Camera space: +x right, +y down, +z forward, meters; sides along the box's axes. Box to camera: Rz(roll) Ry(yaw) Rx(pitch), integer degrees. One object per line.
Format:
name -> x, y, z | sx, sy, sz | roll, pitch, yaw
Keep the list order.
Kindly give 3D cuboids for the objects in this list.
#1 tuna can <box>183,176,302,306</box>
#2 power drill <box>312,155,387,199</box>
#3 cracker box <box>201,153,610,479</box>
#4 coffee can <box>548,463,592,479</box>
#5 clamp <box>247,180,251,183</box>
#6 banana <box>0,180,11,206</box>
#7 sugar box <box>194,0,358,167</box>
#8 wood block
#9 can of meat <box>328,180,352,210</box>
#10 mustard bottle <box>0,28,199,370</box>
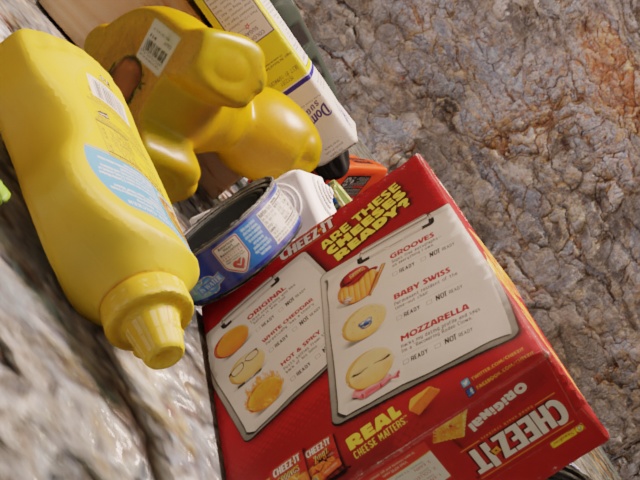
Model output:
tuna can -> -0.053, 0.001, 0.638 | 0.033, 0.086, 0.086 | 53, 8, -14
power drill -> -0.017, -0.116, 1.141 | 0.188, 0.057, 0.184 | 45, 26, 21
cracker box -> 0.029, 0.065, 0.558 | 0.072, 0.164, 0.214 | 51, 9, -28
coffee can -> 0.173, 0.220, 0.836 | 0.103, 0.103, 0.140 | 55, 3, 13
clamp -> -0.007, 0.001, 1.045 | 0.171, 0.039, 0.120 | 46, 2, -10
banana -> -0.188, -0.095, 0.479 | 0.069, 0.037, 0.198 | 73, -9, -53
sugar box -> -0.037, -0.143, 0.836 | 0.176, 0.048, 0.093 | 56, 9, -12
wood block -> -0.120, -0.147, 0.860 | 0.206, 0.090, 0.091 | 50, 9, -25
can of meat -> 0.008, 0.010, 0.937 | 0.102, 0.084, 0.057 | 51, 9, -18
mustard bottle -> -0.104, -0.015, 0.515 | 0.096, 0.058, 0.192 | 46, 10, -52
